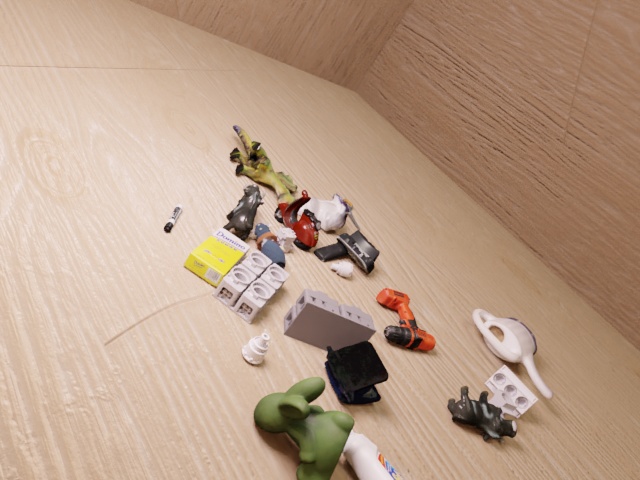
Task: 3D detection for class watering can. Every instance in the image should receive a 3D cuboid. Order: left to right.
[{"bbox_3d":[0.637,0.356,1.667,0.224,0.102,0.353,5,38,-48],"label":"watering can"}]

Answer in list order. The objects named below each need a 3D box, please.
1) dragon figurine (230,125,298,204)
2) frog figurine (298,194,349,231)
[{"bbox_3d":[-0.176,-0.239,1.761,0.239,0.121,0.419,38,20,-40],"label":"dragon figurine"},{"bbox_3d":[0.005,-0.086,1.709,0.160,0.120,0.140,-13,51,-11],"label":"frog figurine"}]
